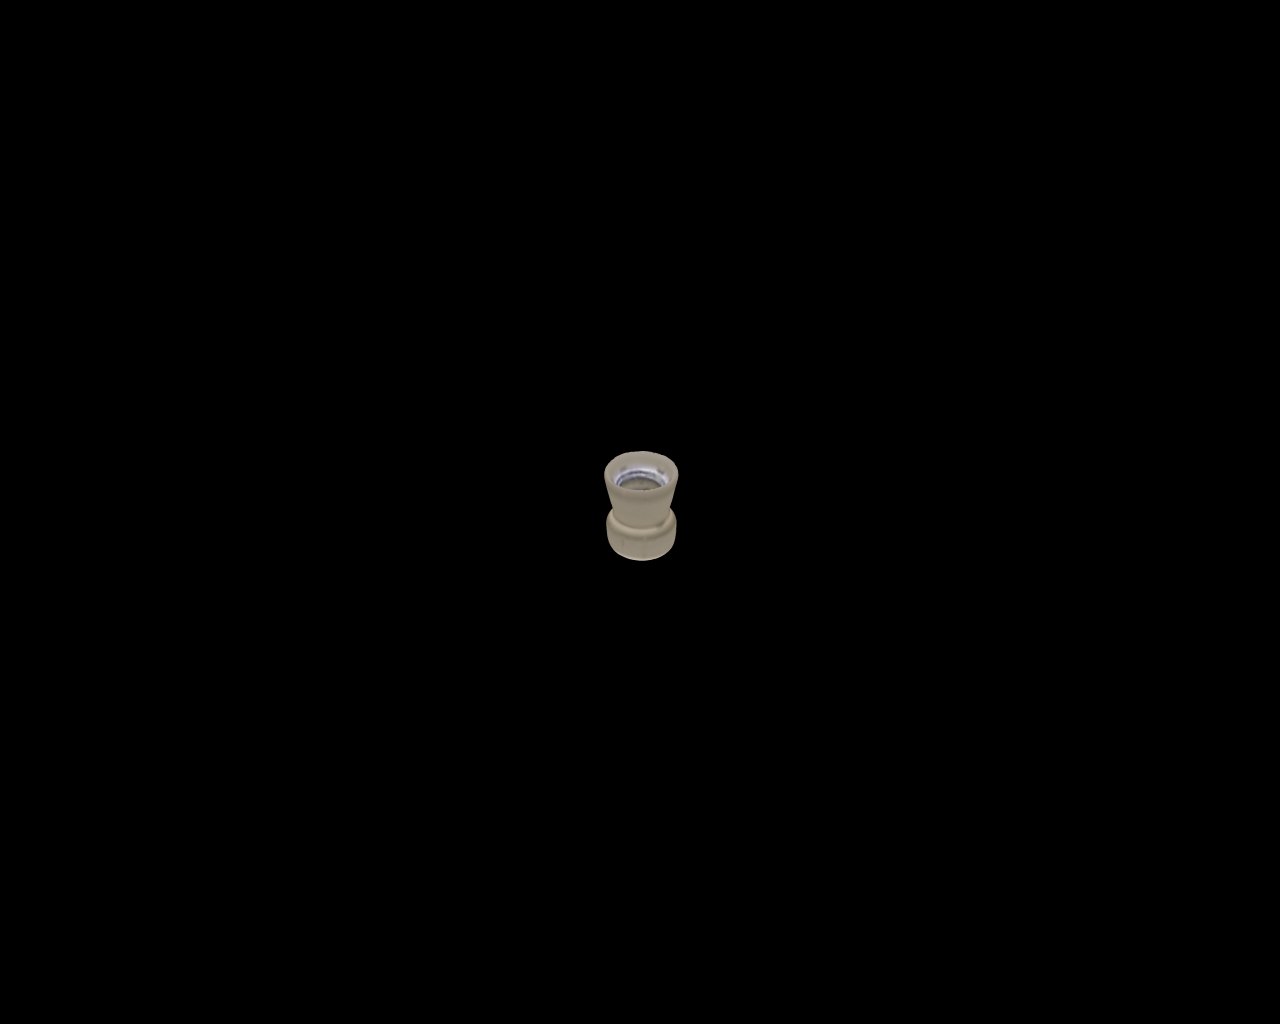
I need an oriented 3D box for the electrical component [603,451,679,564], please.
[{"bbox_3d":[0.001,-0.003,0.650,0.045,0.055,0.045,0,36,0],"label":"electrical component"}]
